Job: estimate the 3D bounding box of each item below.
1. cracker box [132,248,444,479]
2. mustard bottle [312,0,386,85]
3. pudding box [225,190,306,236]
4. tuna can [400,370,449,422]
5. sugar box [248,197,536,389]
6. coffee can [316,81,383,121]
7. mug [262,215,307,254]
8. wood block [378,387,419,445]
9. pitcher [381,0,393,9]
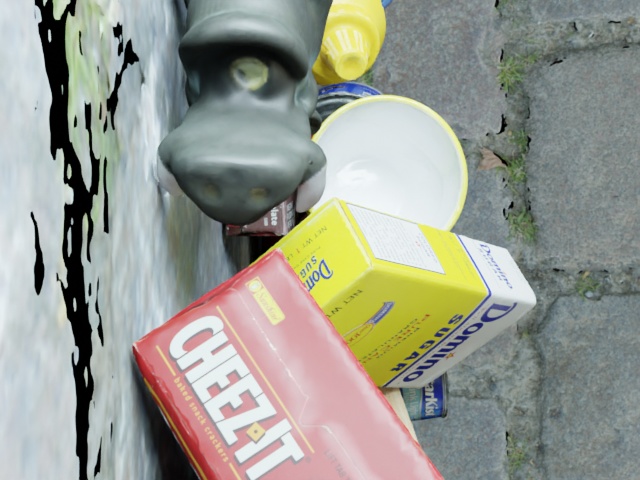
[{"bbox_3d":[0.011,0.122,0.430,0.164,0.072,0.213,53,-10,23],"label":"cracker box"},{"bbox_3d":[-0.001,-0.146,0.624,0.191,0.058,0.096,-106,-177,-52],"label":"mustard bottle"},{"bbox_3d":[-0.030,-0.054,0.609,0.113,0.039,0.090,-67,156,-80],"label":"pudding box"},{"bbox_3d":[0.058,0.074,0.685,0.086,0.033,0.086,172,-90,-88],"label":"tuna can"},{"bbox_3d":[0.032,0.035,0.539,0.175,0.093,0.048,15,42,-52],"label":"sugar box"},{"bbox_3d":[0.020,-0.077,0.891,0.140,0.103,0.103,-72,161,-78],"label":"coffee can"},{"bbox_3d":[-0.005,0.001,0.724,0.117,0.093,0.081,36,-47,47],"label":"mug"},{"bbox_3d":[0.025,0.181,0.589,0.090,0.090,0.206,87,-12,-53],"label":"wood block"},{"bbox_3d":[0.023,-0.260,0.869,0.145,0.149,0.242,-47,-170,20],"label":"pitcher"}]
